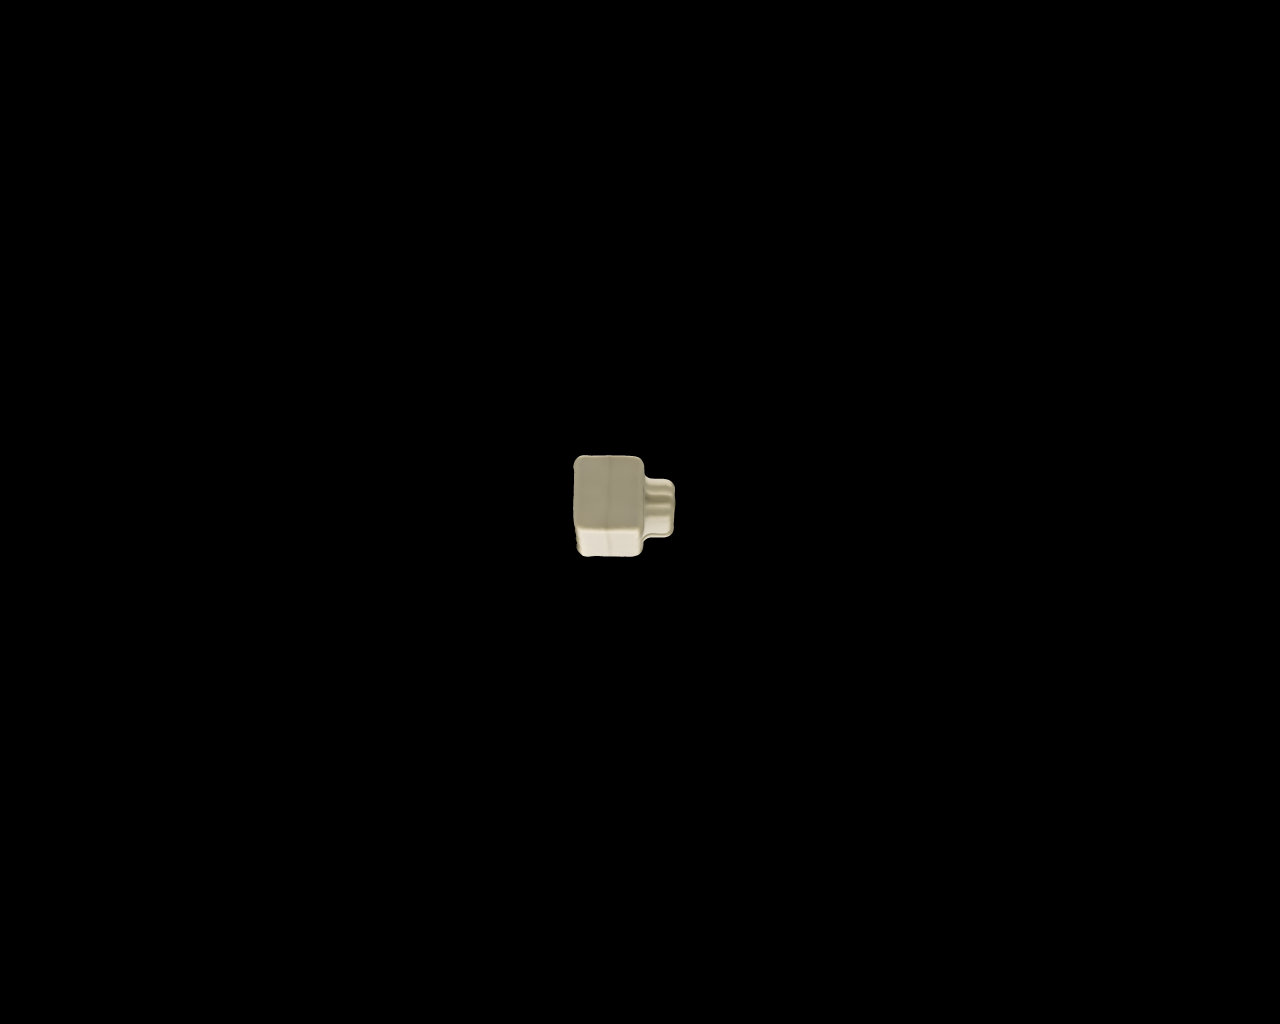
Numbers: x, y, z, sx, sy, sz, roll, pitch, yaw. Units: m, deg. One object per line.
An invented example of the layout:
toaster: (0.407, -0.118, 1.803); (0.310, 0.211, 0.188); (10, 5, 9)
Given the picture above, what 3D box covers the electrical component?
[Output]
electrical component: (0.001, -0.003, 0.650); (0.077, 0.047, 0.065); (0, -17, 0)
